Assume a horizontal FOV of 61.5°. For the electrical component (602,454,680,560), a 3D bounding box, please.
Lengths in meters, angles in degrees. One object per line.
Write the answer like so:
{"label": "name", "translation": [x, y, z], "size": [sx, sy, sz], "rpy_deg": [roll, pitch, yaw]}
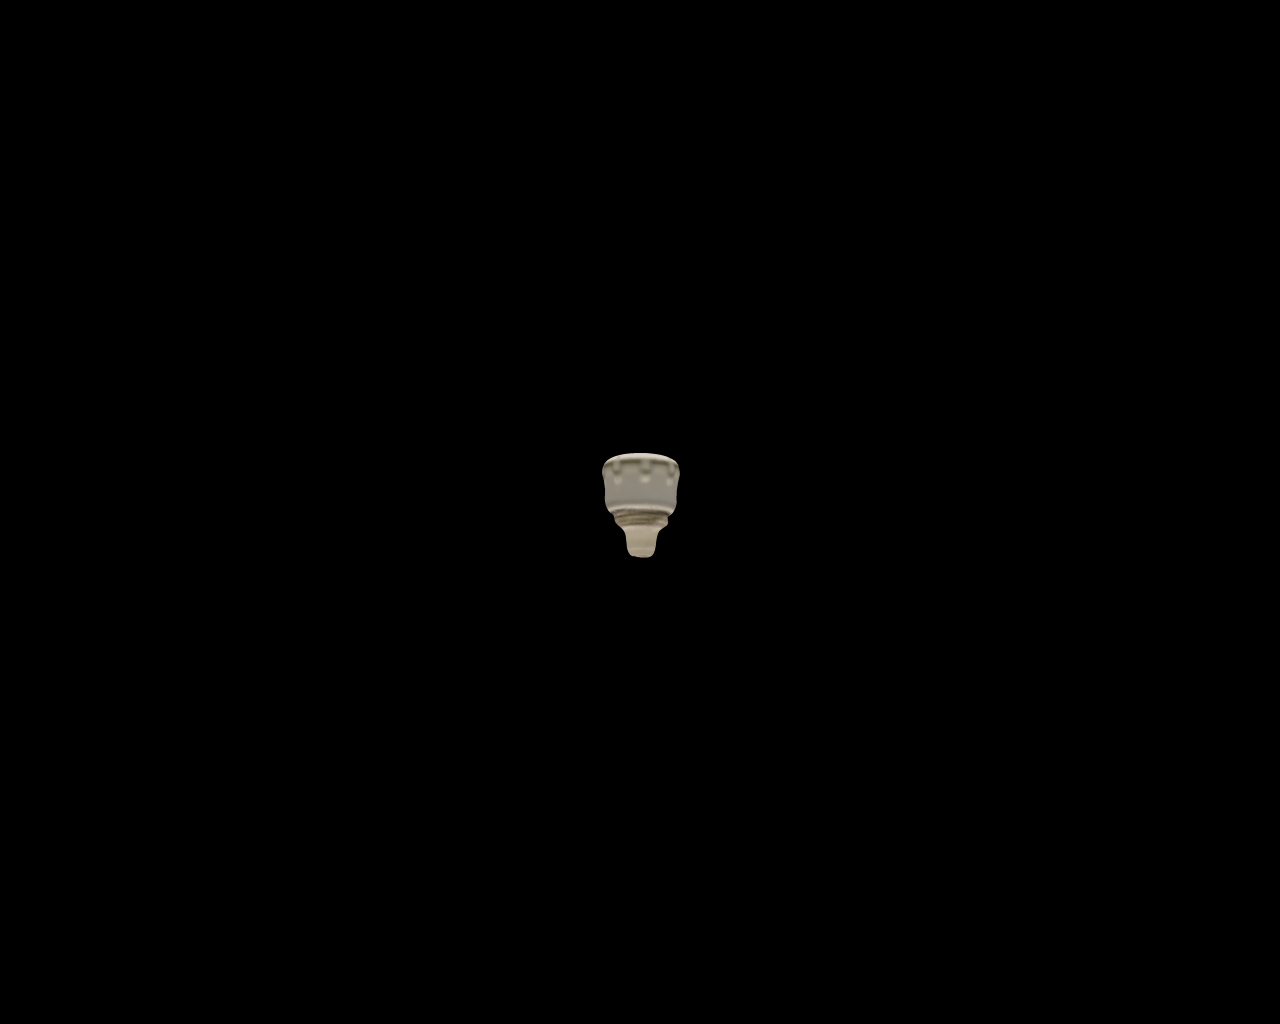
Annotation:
{"label": "electrical component", "translation": [0.001, -0.003, 0.650], "size": [0.048, 0.062, 0.048], "rpy_deg": [0, -9, 0]}
